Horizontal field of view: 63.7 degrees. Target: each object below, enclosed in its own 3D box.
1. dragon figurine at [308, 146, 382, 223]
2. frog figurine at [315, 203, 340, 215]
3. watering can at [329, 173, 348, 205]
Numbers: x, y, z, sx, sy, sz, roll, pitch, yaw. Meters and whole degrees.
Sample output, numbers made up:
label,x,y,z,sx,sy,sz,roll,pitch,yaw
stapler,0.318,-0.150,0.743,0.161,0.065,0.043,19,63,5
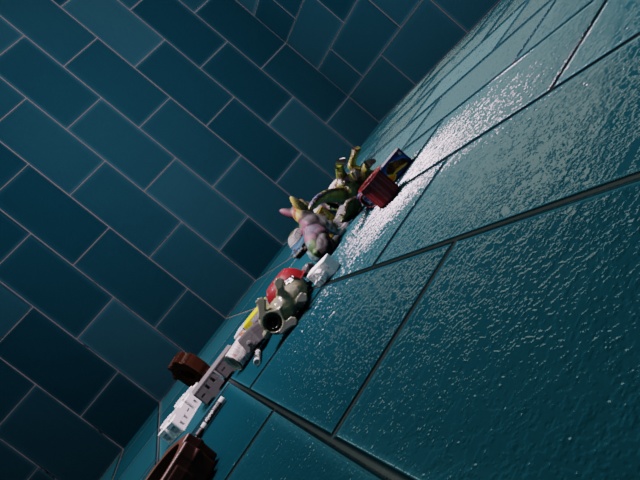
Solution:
label,x,y,z,sx,sy,sz,roll,pitch,yaw
dragon figurine,0.101,-0.149,1.691,0.416,0.123,0.237,-43,-36,-29
frog figurine,0.006,-0.107,2.119,0.156,0.138,0.124,-45,-9,37
watering can,0.070,-0.185,2.234,0.349,0.103,0.224,-51,7,-6
